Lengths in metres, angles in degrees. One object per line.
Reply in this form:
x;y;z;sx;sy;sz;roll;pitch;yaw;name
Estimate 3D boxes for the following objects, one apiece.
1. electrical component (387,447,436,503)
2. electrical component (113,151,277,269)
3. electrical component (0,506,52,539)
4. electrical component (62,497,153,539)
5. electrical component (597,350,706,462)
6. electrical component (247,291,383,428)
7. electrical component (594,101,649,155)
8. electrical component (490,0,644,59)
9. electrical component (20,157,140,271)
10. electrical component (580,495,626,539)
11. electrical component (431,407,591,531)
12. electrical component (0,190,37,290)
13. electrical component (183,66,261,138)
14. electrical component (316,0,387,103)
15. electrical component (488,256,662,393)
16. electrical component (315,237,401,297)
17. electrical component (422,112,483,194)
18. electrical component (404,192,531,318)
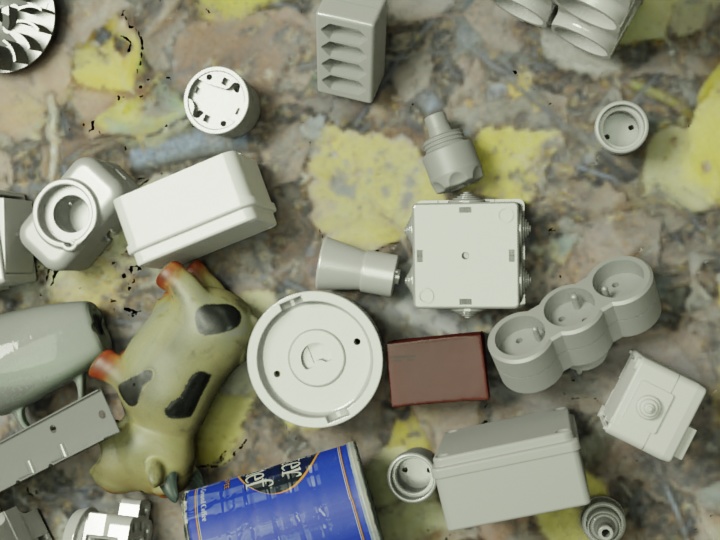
0.045;0.163;0.864;0.040;0.046;0.040;0;90;10;electrical component
-0.132;-0.046;0.879;0.113;0.078;0.057;-21;84;9;electrical component
-0.334;0.251;0.860;0.105;0.186;0.060;-29;85;9;electrical component
-0.213;0.230;0.903;0.057;0.058;0.078;4;73;12;electrical component
0.222;0.103;0.808;0.061;0.096;0.061;26;94;9;electrical component
-0.032;0.069;0.869;0.108;0.060;0.108;0;92;7;electrical component
0.202;-0.108;0.836;0.040;0.046;0.040;0;90;10;electrical component
0.151;-0.212;0.773;0.105;0.186;0.060;29;95;8;electrical component
-0.236;-0.046;0.906;0.054;0.059;0.095;43;97;7;electrical component
0.189;0.196;0.832;0.035;0.061;0.035;0;90;10;electrical component
0.116;0.150;0.821;0.109;0.109;0.056;-13;91;10;electrical component
-0.315;-0.019;0.919;0.061;0.062;0.096;-9;89;10;electrical component
-0.112;-0.137;0.890;0.055;0.047;0.055;0;90;10;electrical component
-0.001;-0.192;0.862;0.047;0.083;0.075;14;55;10;electrical component
0.171;0.053;0.837;0.138;0.052;0.073;-30;130;-3;electrical component
0.000;0.000;0.875;0.065;0.044;0.044;10;92;5;electrical component
0.070;-0.095;0.861;0.043;0.043;0.062;-21;85;9;electrical component
0.086;-0.012;0.856;0.100;0.048;0.099;0;93;11;electrical component
